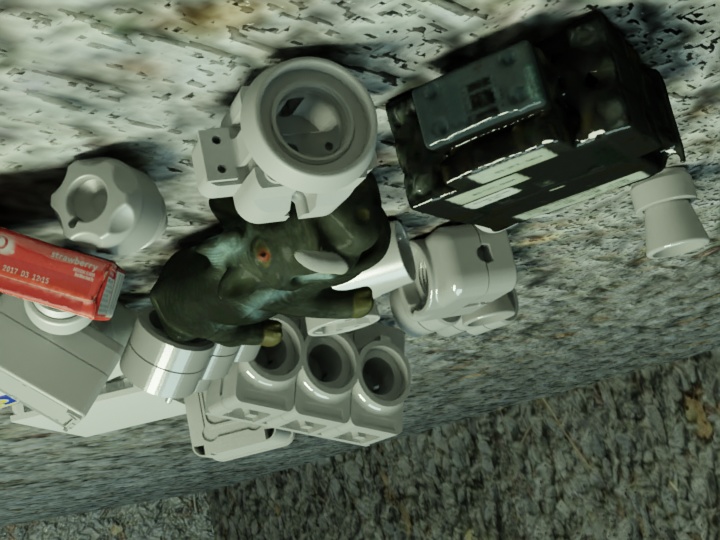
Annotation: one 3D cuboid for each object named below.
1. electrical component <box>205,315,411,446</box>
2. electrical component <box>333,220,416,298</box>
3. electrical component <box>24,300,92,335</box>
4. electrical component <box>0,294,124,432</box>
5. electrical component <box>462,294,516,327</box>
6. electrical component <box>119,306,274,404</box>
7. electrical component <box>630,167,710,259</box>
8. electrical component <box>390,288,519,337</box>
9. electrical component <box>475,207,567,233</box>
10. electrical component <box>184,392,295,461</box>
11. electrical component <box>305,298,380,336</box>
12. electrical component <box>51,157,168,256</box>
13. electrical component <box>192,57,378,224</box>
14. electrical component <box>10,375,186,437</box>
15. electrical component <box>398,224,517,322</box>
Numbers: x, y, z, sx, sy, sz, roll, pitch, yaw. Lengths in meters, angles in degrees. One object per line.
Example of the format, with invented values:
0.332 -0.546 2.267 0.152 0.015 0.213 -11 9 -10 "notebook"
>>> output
-0.039 0.079 0.856 0.150 0.089 0.062 16 153 -29 "electrical component"
0.000 0.000 0.745 0.077 0.043 0.079 -16 167 14 "electrical component"
-0.172 0.012 0.621 0.043 0.043 0.062 -9 166 -17 "electrical component"
-0.204 0.049 0.675 0.096 0.061 0.062 33 154 -12 "electrical component"
0.100 0.015 0.886 0.045 0.055 0.045 -13 167 -3 "electrical component"
-0.113 0.058 0.732 0.073 0.052 0.138 -65 165 20 "electrical component"
0.220 -0.040 0.768 0.045 0.055 0.045 -11 167 -3 "electrical component"
0.072 0.033 0.943 0.074 0.052 0.138 -23 164 38 "electrical component"
0.093 -0.046 0.650 0.044 0.044 0.065 -7 171 -26 "electrical component"
-0.106 0.100 0.918 0.078 0.113 0.057 -16 164 11 "electrical component"
-0.017 0.019 0.804 0.055 0.047 0.055 -13 167 -3 "electrical component"
-0.113 -0.028 0.510 0.043 0.043 0.062 -17 168 15 "electrical component"
-0.026 -0.054 0.452 0.078 0.058 0.057 -8 169 -21 "electrical component"
-0.209 0.091 0.892 0.105 0.060 0.186 -13 167 0 "electrical component"
0.066 0.002 0.799 0.059 0.053 0.095 -8 167 -23 "electrical component"
